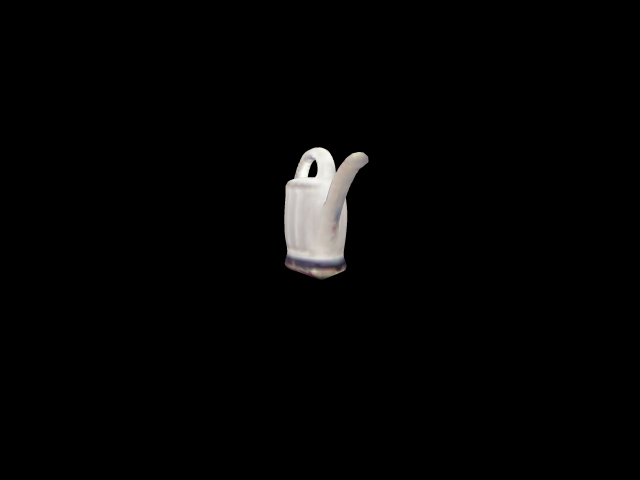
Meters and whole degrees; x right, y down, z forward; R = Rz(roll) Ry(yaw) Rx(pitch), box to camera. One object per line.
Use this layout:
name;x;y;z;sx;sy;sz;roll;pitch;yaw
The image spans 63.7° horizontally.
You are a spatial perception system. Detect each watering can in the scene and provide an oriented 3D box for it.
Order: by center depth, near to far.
watering can;0.003;-0.043;0.850;0.104;0.223;0.349;-1;6;-15
